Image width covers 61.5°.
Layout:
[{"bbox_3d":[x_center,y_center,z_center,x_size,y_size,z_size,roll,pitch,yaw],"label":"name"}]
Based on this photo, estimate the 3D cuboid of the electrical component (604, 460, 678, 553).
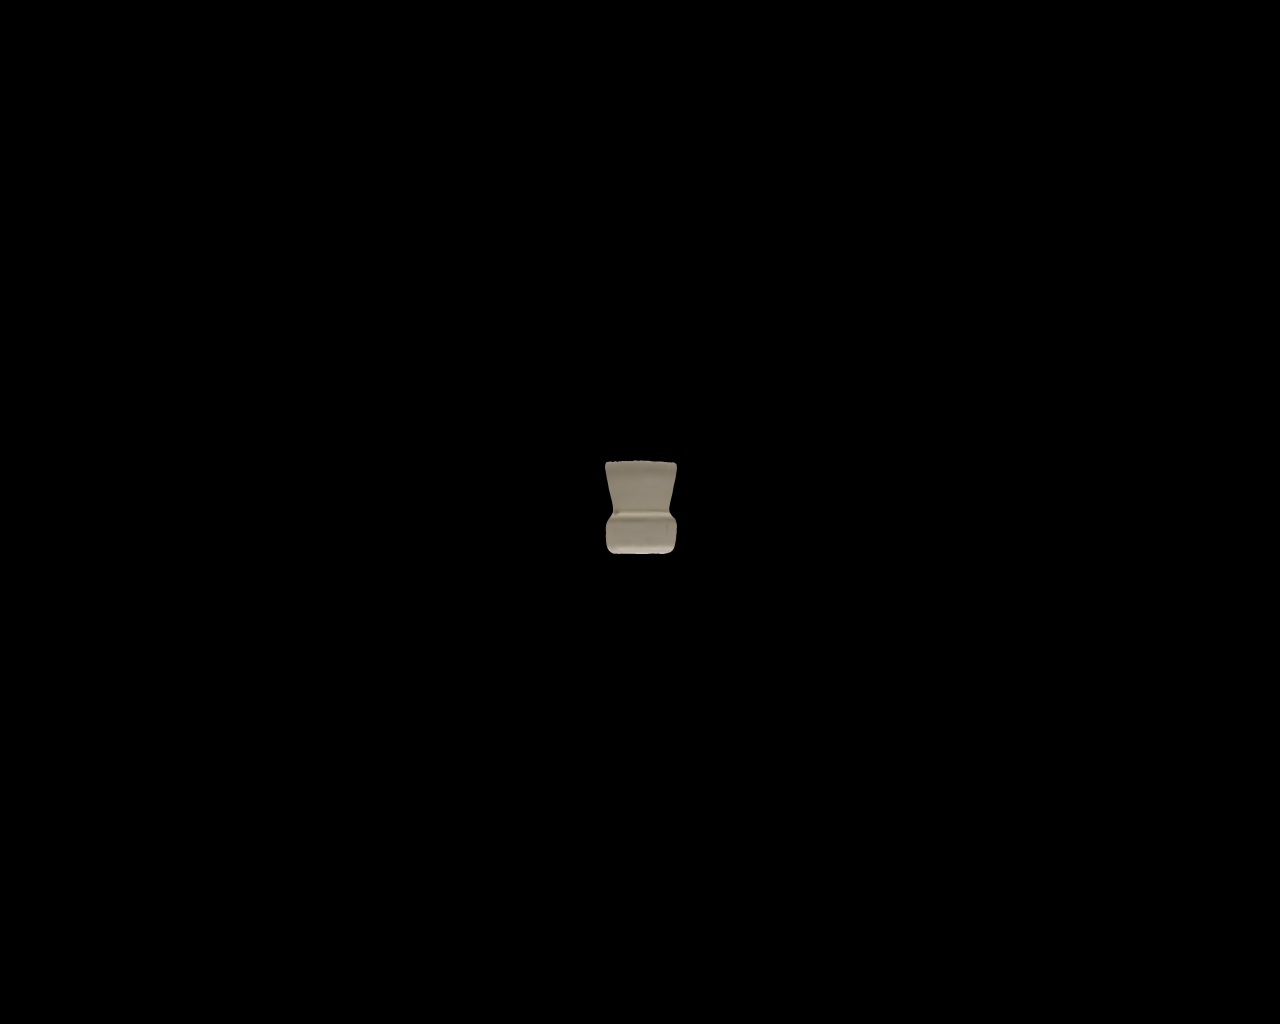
[{"bbox_3d":[0.001,-0.003,0.650,0.045,0.055,0.045,0,-2,0],"label":"electrical component"}]
